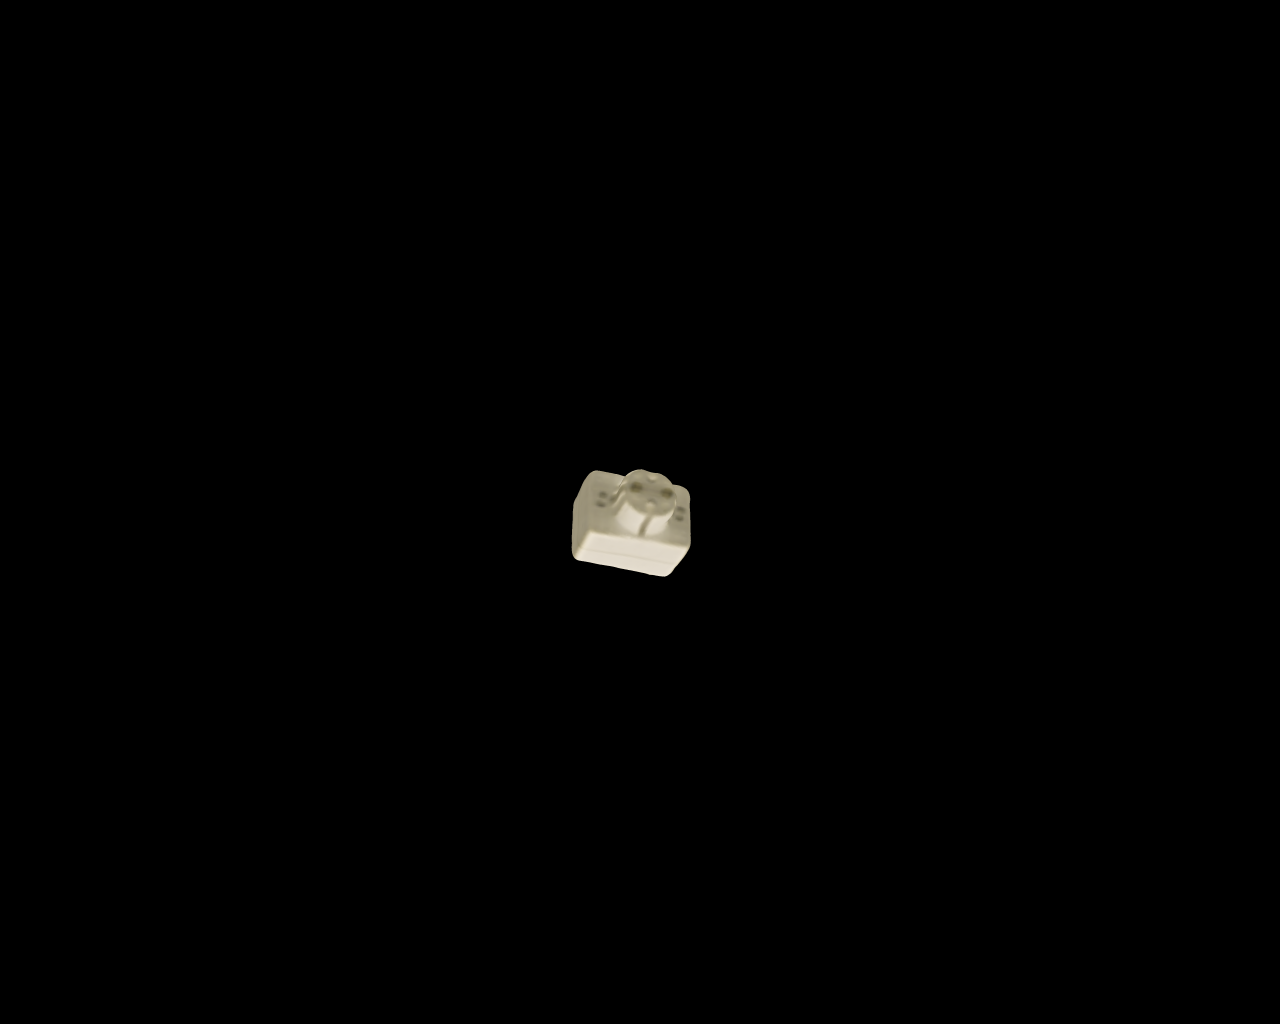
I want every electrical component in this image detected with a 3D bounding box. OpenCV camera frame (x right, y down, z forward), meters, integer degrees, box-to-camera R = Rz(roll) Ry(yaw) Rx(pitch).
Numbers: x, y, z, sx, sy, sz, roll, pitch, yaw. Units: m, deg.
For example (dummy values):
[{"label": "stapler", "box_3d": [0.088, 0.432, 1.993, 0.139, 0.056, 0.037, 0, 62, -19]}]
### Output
[{"label": "electrical component", "box_3d": [0.001, -0.003, 0.650, 0.066, 0.047, 0.076, 11, -35, -16]}]
